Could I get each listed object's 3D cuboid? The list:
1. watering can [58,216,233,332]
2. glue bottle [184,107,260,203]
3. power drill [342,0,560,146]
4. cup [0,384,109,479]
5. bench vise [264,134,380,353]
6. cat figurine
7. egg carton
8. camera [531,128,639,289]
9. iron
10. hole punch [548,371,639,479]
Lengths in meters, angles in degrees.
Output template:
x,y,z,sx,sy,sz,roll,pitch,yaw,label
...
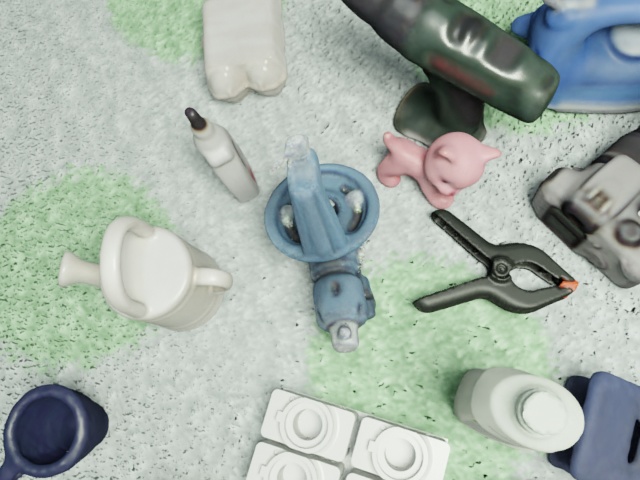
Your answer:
x,y,z,sx,sy,sz,roll,pitch,yaw,label
-0.183,0.038,0.598,0.173,0.194,0.101,-20,73,3,watering can
-0.113,-0.101,0.634,0.037,0.173,0.078,-30,73,0,glue bottle
0.124,-0.174,0.600,0.229,0.208,0.076,28,81,14,power drill
-0.281,0.214,0.618,0.091,0.095,0.118,40,84,16,cup
0.016,-0.004,0.566,0.121,0.220,0.207,-29,73,0,bench vise
0.125,-0.088,0.625,0.127,0.118,0.067,23,80,13,cat figurine
-0.095,-0.249,0.724,0.107,0.069,0.150,-8,75,6,egg carton
0.320,-0.045,0.595,0.137,0.101,0.143,-42,74,-4,camera
0.344,-0.218,0.615,0.258,0.141,0.119,3,76,9,iron
0.285,0.185,0.546,0.101,0.091,0.109,16,79,12,hole punch
